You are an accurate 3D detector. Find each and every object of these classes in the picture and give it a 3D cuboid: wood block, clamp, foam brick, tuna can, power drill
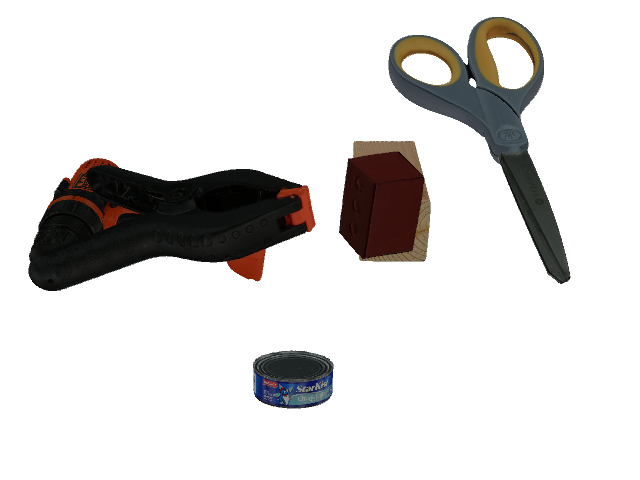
[{"bbox_3d":[0.093,-0.058,1.465,0.091,0.090,0.206,0,27,-2],"label":"wood block"},{"bbox_3d":[-0.092,-0.008,0.654,0.172,0.039,0.120,0,41,22],"label":"clamp"},{"bbox_3d":[0.054,-0.031,0.945,0.051,0.078,0.053,-7,32,-23],"label":"foam brick"},{"bbox_3d":[-0.029,0.147,1.131,0.086,0.034,0.086,1,14,0],"label":"tuna can"},{"bbox_3d":[-0.138,-0.012,0.901,0.187,0.057,0.184,8,28,-1],"label":"power drill"}]

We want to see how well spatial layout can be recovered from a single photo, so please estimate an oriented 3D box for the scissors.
[{"bbox_3d":[0.079,-0.056,0.557,0.096,0.201,0.016,4,-44,6],"label":"scissors"}]
